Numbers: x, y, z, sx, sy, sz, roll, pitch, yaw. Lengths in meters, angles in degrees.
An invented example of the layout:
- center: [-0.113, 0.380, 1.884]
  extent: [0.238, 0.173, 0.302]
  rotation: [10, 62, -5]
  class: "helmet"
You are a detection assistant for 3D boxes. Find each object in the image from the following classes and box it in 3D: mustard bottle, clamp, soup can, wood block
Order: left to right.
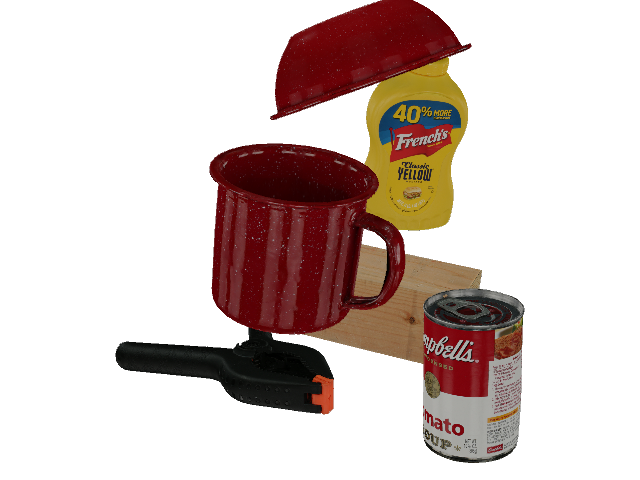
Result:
- center: [-0.056, 0.105, 0.950]
  extent: [0.210, 0.036, 0.164]
  rotation: [13, 22, 40]
  class: "clamp"
- center: [0.063, 0.065, 1.183]
  extent: [0.206, 0.091, 0.090]
  rotation: [13, 23, 18]
  class: "wood block"
- center: [0.090, -0.105, 1.018]
  extent: [0.096, 0.192, 0.058]
  rotation: [2, 28, -9]
  class: "mustard bottle"
- center: [0.104, 0.092, 0.735]
  extent: [0.068, 0.102, 0.068]
  rotation: [-1, 19, 0]
  class: "soup can"

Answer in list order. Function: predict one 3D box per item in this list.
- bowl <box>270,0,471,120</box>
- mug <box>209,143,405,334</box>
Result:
- center: [0.029, -0.143, 0.807]
  extent: [0.162, 0.055, 0.162]
  rotation: [-20, 7, 2]
  class: "bowl"
- center: [-0.007, 0.003, 0.592]
  extent: [0.117, 0.081, 0.093]
  rotation: [16, 26, 21]
  class: "mug"
